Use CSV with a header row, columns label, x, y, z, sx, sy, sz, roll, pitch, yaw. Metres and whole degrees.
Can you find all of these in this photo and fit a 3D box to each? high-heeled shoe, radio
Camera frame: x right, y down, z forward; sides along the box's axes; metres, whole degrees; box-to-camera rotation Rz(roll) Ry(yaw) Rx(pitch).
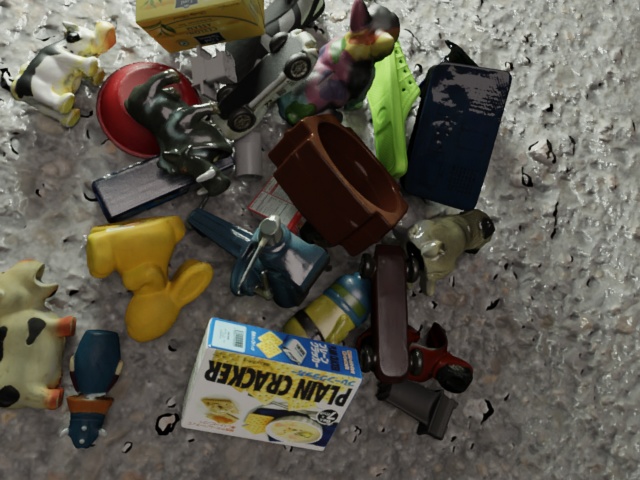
label,x,y,z,sx,sy,sz,roll,pitch,yaw
high-heeled shoe,-0.072,-0.331,0.908,0.145,0.086,0.248,12,100,-51
radio,0.220,-0.173,0.894,0.131,0.073,0.229,12,102,0

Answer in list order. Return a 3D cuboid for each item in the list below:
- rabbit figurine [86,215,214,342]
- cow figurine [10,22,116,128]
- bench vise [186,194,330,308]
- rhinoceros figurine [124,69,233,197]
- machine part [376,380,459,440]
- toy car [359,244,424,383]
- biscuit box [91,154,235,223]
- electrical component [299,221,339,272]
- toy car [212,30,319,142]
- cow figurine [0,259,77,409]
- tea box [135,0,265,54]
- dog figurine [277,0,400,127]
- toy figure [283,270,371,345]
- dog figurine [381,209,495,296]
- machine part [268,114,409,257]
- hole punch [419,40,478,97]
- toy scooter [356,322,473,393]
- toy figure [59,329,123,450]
label,x,y,z,sx,sy,sz,roll,pitch,yaw
rabbit figurine,-0.241,0.055,0.764,0.162,0.122,0.173,-10,97,-27
cow figurine,-0.373,-0.260,0.790,0.098,0.068,0.167,24,74,-5
bench vise,-0.104,0.013,0.766,0.241,0.223,0.129,29,79,18
rhinoceros figurine,-0.191,-0.146,0.755,0.112,0.073,0.190,-43,91,-21
machine part,0.156,0.264,0.871,0.139,0.039,0.084,33,78,-10
toy car,0.100,0.105,0.782,0.089,0.053,0.202,3,69,-9
biscuit box,-0.232,-0.093,0.804,0.203,0.059,0.062,-27,89,-20
electrical component,-0.002,-0.002,0.842,0.045,0.102,0.078,-24,110,-10
toy car,-0.085,-0.235,0.818,0.202,0.056,0.074,-39,57,14
cow figurine,-0.394,0.122,0.709,0.127,0.085,0.195,7,79,-22
tea box,-0.178,-0.345,0.808,0.170,0.098,0.068,-6,79,16
dog figurine,0.033,-0.268,0.833,0.191,0.219,0.108,-38,89,-20
toy figure,0.022,0.113,0.834,0.089,0.082,0.180,38,79,20
dog figurine,0.219,-0.006,0.872,0.191,0.172,0.121,-25,99,-12
machine part,0.031,-0.085,0.801,0.087,0.201,0.201,-38,91,26
hole punch,0.248,-0.278,0.978,0.142,0.092,0.116,42,42,-3
toy scooter,0.151,0.168,0.855,0.184,0.135,0.075,17,117,4
toy figure,-0.308,0.201,0.730,0.064,0.057,0.154,5,82,13
